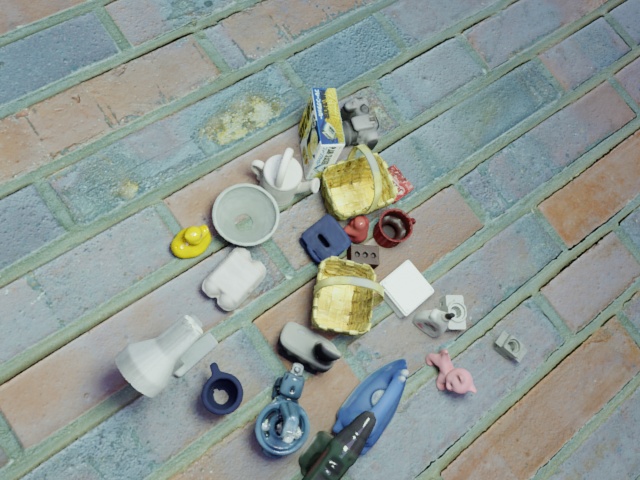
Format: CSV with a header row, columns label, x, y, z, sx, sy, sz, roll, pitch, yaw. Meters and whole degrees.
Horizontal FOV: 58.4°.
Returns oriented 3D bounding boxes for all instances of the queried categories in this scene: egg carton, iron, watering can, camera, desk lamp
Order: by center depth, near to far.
label,x,y,z,sx,sy,sz,roll,pitch,yaw
desk lamp,-0.329,0.242,1.249,0.203,0.213,0.118,-41,85,-21
iron,0.148,0.374,1.354,0.118,0.141,0.259,39,69,2
egg carton,-0.208,0.096,1.400,0.107,0.069,0.150,40,69,2
watering can,-0.087,-0.164,1.443,0.173,0.194,0.101,1,72,-12
camera,0.083,-0.316,1.579,0.137,0.100,0.143,-15,76,-16

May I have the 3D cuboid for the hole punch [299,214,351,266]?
label,x,y,z,sx,sy,sz,roll,pitch,yaw
hole punch,0.013,0.005,1.467,0.101,0.091,0.108,-37,84,-20

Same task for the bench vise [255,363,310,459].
label,x,y,z,sx,sy,sz,roll,pitch,yaw
bench vise,-0.081,0.375,1.260,0.121,0.219,0.207,0,73,-12

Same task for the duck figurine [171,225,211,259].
label,x,y,z,sx,sy,sz,roll,pitch,yaw
duck figurine,-0.315,-0.003,1.398,0.105,0.086,0.077,-30,81,-19

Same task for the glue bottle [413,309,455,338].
label,x,y,z,sx,sy,sz,roll,pitch,yaw
glue bottle,0.294,0.200,1.425,0.078,0.173,0.037,34,69,0

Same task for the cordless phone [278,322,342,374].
label,x,y,z,sx,sy,sz,roll,pitch,yaw
cordless phone,-0.020,0.244,1.334,0.147,0.185,0.094,27,69,-3

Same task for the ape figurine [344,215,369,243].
label,x,y,z,sx,sy,sz,roll,pitch,yaw
ape figurine,0.099,-0.035,1.499,0.078,0.092,0.076,-14,76,-16

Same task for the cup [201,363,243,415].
label,x,y,z,sx,sy,sz,roll,pitch,yaw
cup,-0.228,0.340,1.305,0.092,0.095,0.118,-18,77,-17

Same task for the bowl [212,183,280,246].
label,x,y,z,sx,sy,sz,roll,pitch,yaw
bowl,-0.189,-0.055,1.449,0.167,0.074,0.167,4,72,-12

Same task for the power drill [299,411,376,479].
label,x,y,z,sx,sy,sz,roll,pitch,yaw
power drill,0.024,0.474,1.259,0.075,0.208,0.230,39,69,2

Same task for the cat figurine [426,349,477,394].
label,x,y,z,sx,sy,sz,roll,pitch,yaw
cat figurine,0.331,0.330,1.422,0.067,0.117,0.128,-21,78,-18
